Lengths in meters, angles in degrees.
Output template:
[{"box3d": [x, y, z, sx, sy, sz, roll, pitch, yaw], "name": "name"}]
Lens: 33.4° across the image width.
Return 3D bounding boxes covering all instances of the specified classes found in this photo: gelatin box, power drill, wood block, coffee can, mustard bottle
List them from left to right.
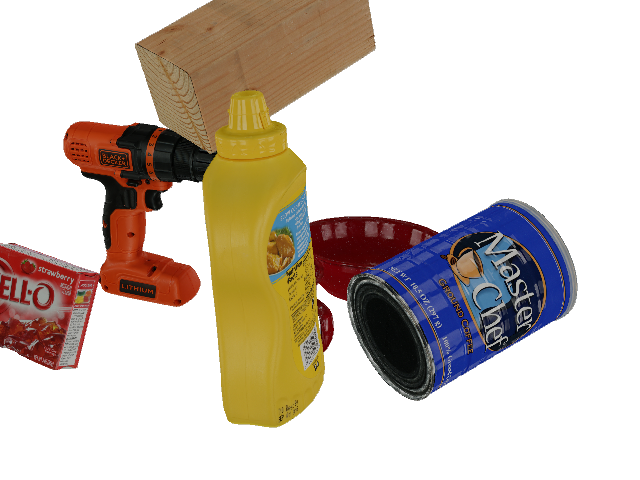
[{"box3d": [-0.212, 0.047, 0.784, 0.089, 0.073, 0.030, 17, 5, 25], "name": "gelatin box"}, {"box3d": [-0.167, -0.028, 1.085, 0.185, 0.188, 0.057, 11, 29, 21], "name": "power drill"}, {"box3d": [-0.056, -0.182, 1.005, 0.205, 0.091, 0.090, -35, 46, -24], "name": "wood block"}, {"box3d": [-0.034, 0.007, 0.632, 0.058, 0.192, 0.096, 3, 22, 18], "name": "mustard bottle"}, {"box3d": [0.106, 0.042, 0.800, 0.140, 0.103, 0.103, -26, 11, -23], "name": "coffee can"}]

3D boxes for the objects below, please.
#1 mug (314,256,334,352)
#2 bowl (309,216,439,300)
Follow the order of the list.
[{"box3d": [-0.037, 0.062, 0.928, 0.117, 0.081, 0.093, 22, 30, 30], "name": "mug"}, {"box3d": [0.051, 0.024, 1.106, 0.162, 0.055, 0.162, 2, 18, -1], "name": "bowl"}]
